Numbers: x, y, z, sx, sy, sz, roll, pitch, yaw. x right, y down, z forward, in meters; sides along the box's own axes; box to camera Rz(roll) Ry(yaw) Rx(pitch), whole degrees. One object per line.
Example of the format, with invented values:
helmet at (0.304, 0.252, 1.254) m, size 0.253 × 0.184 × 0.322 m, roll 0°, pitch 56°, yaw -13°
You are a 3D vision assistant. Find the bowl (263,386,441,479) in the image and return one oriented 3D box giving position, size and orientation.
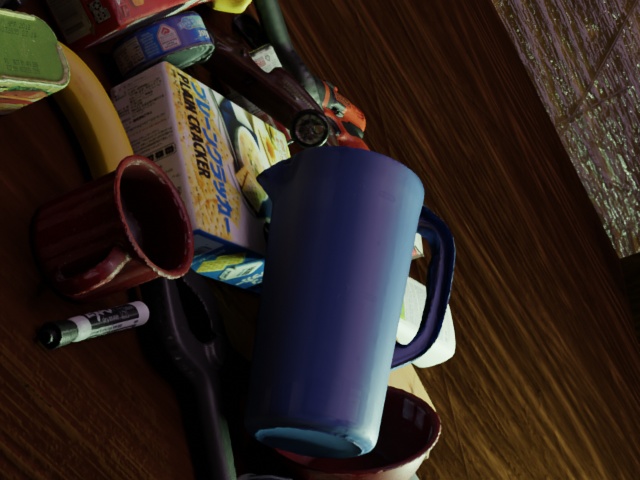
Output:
bowl at (0.027, 0.187, 0.952) m, size 0.162 × 0.162 × 0.055 m, roll -54°, pitch 145°, yaw -65°

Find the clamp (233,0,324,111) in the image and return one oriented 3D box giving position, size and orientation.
clamp at (-0.040, -0.198, 1.164) m, size 0.171 × 0.039 × 0.120 m, roll 57°, pitch -11°, yaw 7°

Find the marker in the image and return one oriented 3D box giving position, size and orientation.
marker at (-0.161, 0.060, 0.765) m, size 0.121 × 0.020 × 0.020 m, roll -11°, pitch 81°, yaw -68°

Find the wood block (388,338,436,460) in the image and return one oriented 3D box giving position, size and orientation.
wood block at (0.031, 0.126, 1.070) m, size 0.206 × 0.090 × 0.090 m, roll 62°, pitch 22°, yaw -18°

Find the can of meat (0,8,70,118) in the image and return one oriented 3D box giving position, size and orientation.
can of meat at (-0.223, -0.108, 0.681) m, size 0.102 × 0.084 × 0.057 m, roll -13°, pitch 82°, yaw -69°

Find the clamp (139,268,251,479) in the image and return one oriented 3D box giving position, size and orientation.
clamp at (-0.091, 0.094, 0.878) m, size 0.210 × 0.036 × 0.164 m, roll 68°, pitch 20°, yaw -12°

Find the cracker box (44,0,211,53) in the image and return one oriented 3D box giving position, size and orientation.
cracker box at (-0.166, -0.272, 0.926) m, size 0.213 × 0.072 × 0.164 m, roll -40°, pitch 108°, yaw -52°

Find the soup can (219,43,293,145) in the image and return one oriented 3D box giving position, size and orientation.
soup can at (-0.060, -0.148, 1.132) m, size 0.102 × 0.069 × 0.068 m, roll 64°, pitch 22°, yaw -11°

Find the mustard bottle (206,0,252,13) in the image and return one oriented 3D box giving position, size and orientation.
mustard bottle at (-0.098, -0.292, 1.129) m, size 0.192 × 0.058 × 0.096 m, roll -127°, pitch -136°, yaw -73°

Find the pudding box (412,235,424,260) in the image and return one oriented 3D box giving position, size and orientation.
pudding box at (0.075, -0.020, 1.309) m, size 0.039 × 0.090 × 0.113 m, roll 42°, pitch 35°, yaw -51°

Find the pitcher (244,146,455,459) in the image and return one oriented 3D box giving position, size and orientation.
pitcher at (0.019, 0.056, 0.897) m, size 0.145 × 0.149 × 0.242 m, roll 49°, pitch 45°, yaw -55°

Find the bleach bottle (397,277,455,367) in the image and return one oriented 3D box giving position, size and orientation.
bleach bottle at (0.079, 0.072, 1.276) m, size 0.250 × 0.068 × 0.102 m, roll 36°, pitch 38°, yaw -51°

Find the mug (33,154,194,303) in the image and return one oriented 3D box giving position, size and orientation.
mug at (-0.151, 0.003, 0.755) m, size 0.093 × 0.082 × 0.117 m, roll 59°, pitch 24°, yaw -25°

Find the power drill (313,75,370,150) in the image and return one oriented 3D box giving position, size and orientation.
power drill at (0.022, -0.116, 1.265) m, size 0.184 × 0.057 × 0.188 m, roll 23°, pitch 36°, yaw -53°

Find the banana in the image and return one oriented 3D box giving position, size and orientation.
banana at (-0.181, -0.080, 0.830) m, size 0.069 × 0.037 × 0.198 m, roll -42°, pitch 109°, yaw -48°

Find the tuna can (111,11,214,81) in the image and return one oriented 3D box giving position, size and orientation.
tuna can at (-0.138, -0.168, 0.937) m, size 0.034 × 0.086 × 0.086 m, roll 66°, pitch 21°, yaw -1°
